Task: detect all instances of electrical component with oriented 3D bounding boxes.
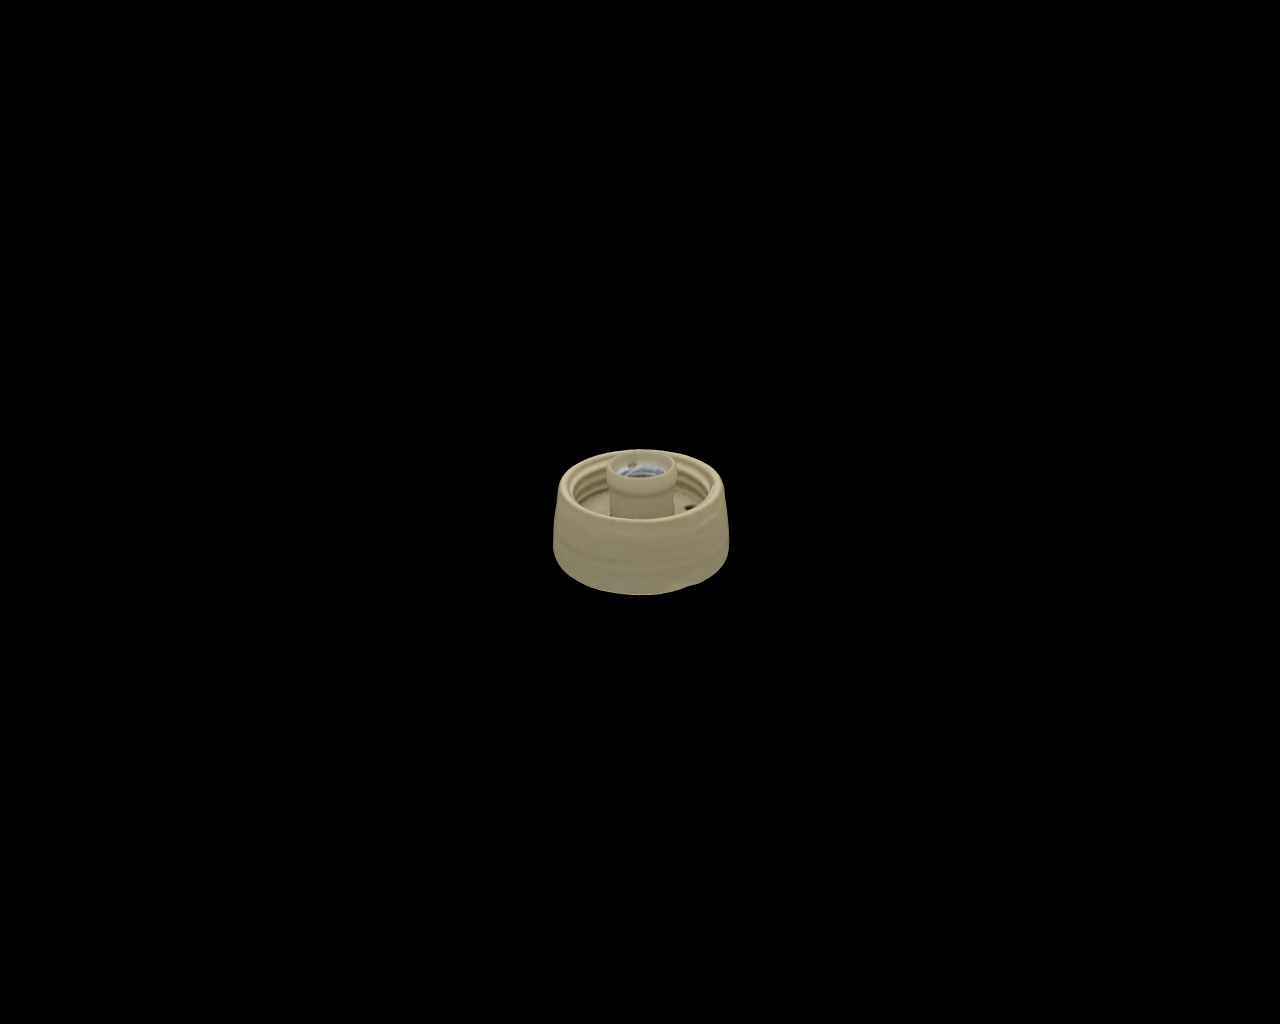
[{"bbox_3d":[0.001,-0.003,0.650,0.108,0.060,0.108,0,27,0],"label":"electrical component"}]
